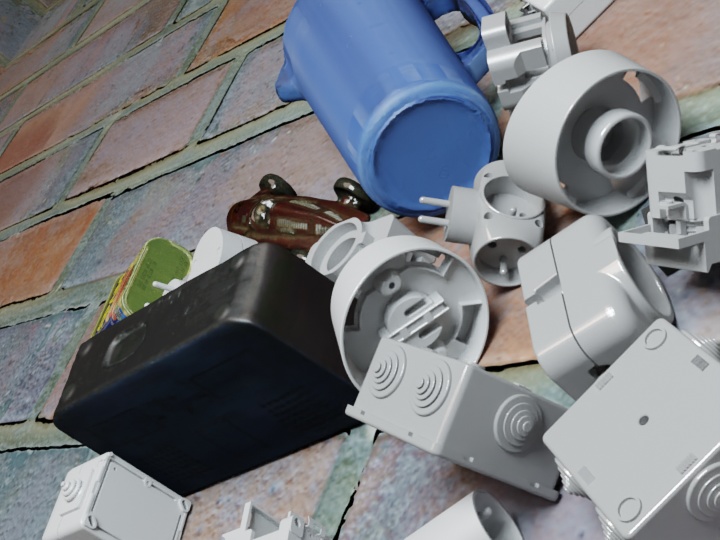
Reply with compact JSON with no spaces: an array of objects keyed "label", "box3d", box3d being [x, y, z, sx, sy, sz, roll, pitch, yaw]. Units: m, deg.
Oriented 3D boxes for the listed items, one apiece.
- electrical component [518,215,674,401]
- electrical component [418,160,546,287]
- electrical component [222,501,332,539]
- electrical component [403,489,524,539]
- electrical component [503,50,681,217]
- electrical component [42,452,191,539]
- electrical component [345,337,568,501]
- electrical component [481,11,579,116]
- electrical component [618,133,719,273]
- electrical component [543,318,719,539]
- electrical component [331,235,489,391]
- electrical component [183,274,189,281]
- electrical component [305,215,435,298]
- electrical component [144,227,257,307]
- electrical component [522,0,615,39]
[{"label":"electrical component","box3d":[0.128,0.019,0.579,0.059,0.054,0.095,-35,32,25]},{"label":"electrical component","box3d":[0.077,-0.034,0.696,0.077,0.079,0.044,-83,2,-46]},{"label":"electrical component","box3d":[-0.052,0.181,0.652,0.064,0.042,0.081,-28,36,32]},{"label":"electrical component","box3d":[0.041,0.153,0.553,0.081,0.043,0.043,-39,30,19]},{"label":"electrical component","box3d":[0.139,-0.081,0.642,0.099,0.099,0.064,-49,34,1]},{"label":"electrical component","box3d":[-0.183,0.180,0.781,0.061,0.096,0.061,-27,35,36]},{"label":"electrical component","box3d":[0.055,0.076,0.569,0.100,0.100,0.048,13,79,59]},{"label":"electrical component","box3d":[0.126,-0.152,0.772,0.057,0.078,0.058,-11,42,20]},{"label":"electrical component","box3d":[0.176,-0.036,0.553,0.081,0.063,0.042,-15,13,-29]},{"label":"electrical component","box3d":[0.142,0.080,0.492,0.099,0.048,0.099,-47,28,5]},{"label":"electrical component","box3d":[0.030,0.029,0.662,0.099,0.099,0.064,-47,22,5]},{"label":"electrical component","box3d":[-0.142,0.019,0.974,0.048,0.048,0.062,-32,26,29]},{"label":"electrical component","box3d":[0.000,0.000,0.781,0.089,0.056,0.050,-19,41,44]},{"label":"electrical component","box3d":[-0.141,0.030,0.885,0.052,0.074,0.138,28,97,58]},{"label":"electrical component","box3d":[0.153,-0.226,0.815,0.065,0.077,0.047,-45,29,8]}]
